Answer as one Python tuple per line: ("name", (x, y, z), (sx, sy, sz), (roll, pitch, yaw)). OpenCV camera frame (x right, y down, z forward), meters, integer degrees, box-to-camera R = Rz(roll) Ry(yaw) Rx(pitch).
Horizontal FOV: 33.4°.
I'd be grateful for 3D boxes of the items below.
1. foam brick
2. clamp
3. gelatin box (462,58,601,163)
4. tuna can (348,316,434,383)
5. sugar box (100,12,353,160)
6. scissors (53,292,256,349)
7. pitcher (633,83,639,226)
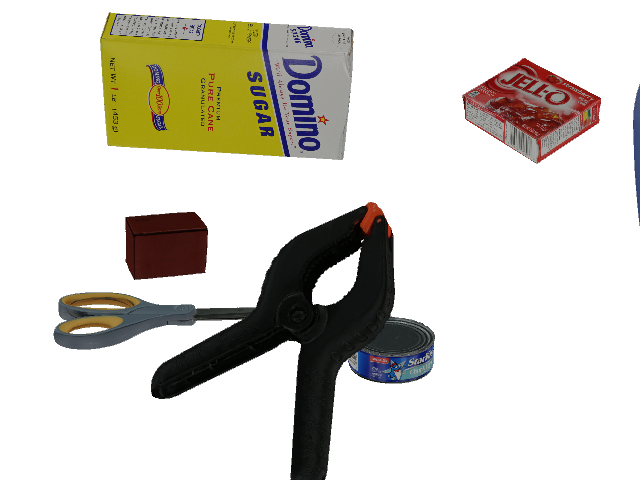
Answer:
("foam brick", (-0.161, 0.004, 1.112), (0.078, 0.051, 0.053), (-5, 23, -18))
("clamp", (-0.005, 0.059, 0.616), (0.120, 0.171, 0.039), (40, -5, 20))
("gelatin box", (0.174, -0.110, 0.885), (0.073, 0.030, 0.089), (-32, 48, -21))
("tuna can", (0.069, 0.108, 1.052), (0.086, 0.034, 0.086), (0, 20, 0))
("sugar box", (-0.067, -0.110, 0.774), (0.176, 0.093, 0.048), (4, 40, 0))
("scissors", (-0.124, 0.067, 0.854), (0.202, 0.016, 0.096), (4, 22, 14))
("pitcher", (0.255, -0.017, 0.601), (0.149, 0.243, 0.144), (0, 22, 17))
